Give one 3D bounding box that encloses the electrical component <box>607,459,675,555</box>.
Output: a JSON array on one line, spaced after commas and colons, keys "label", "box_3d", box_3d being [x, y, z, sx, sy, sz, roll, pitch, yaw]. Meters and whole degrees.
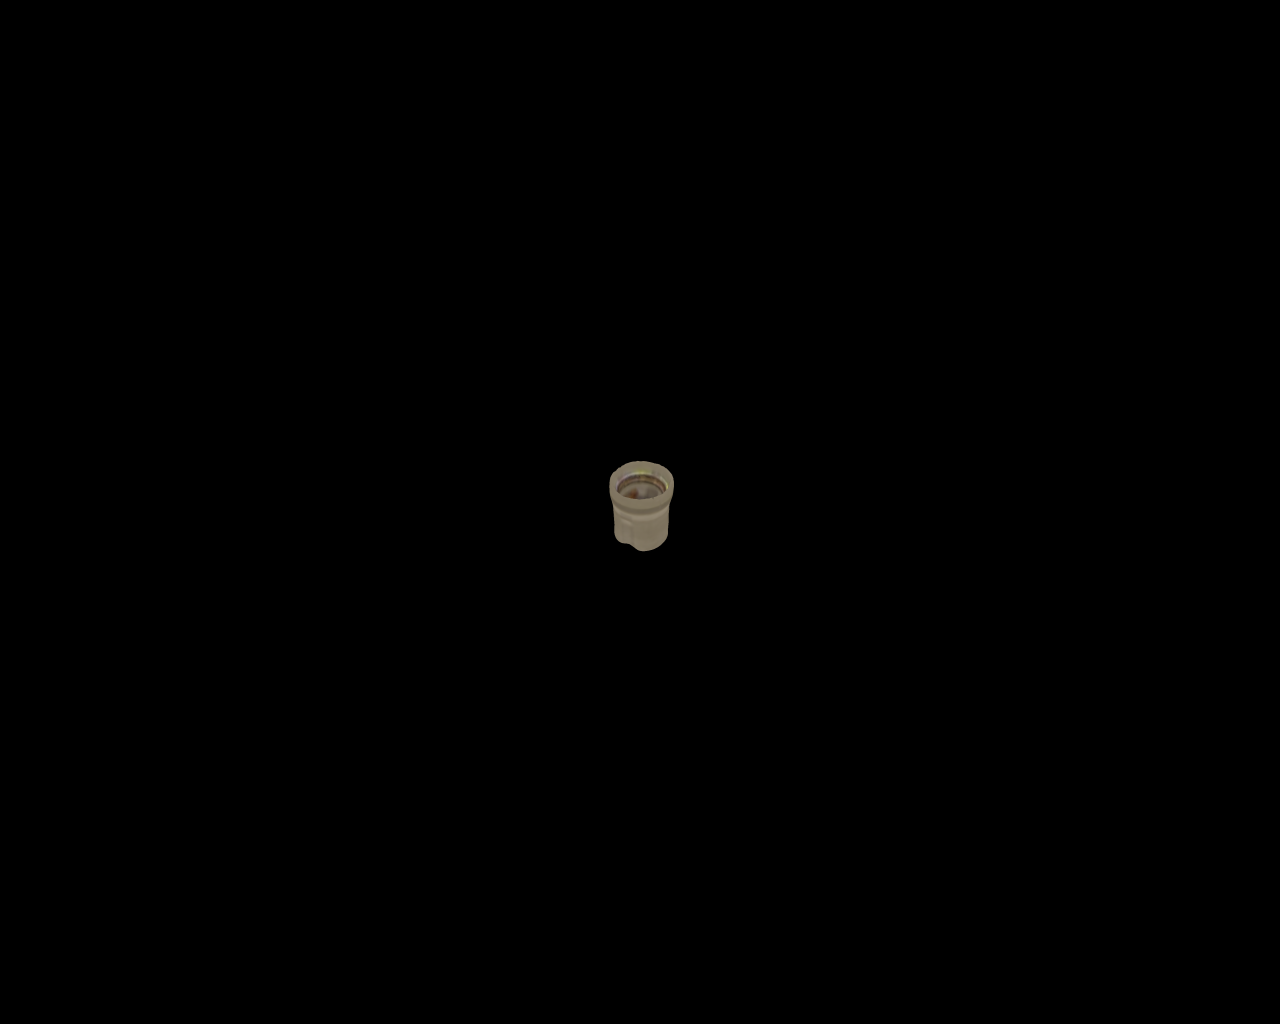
[{"label": "electrical component", "box_3d": [0.001, -0.003, 0.650, 0.040, 0.046, 0.040, 0, 40, 0]}]
